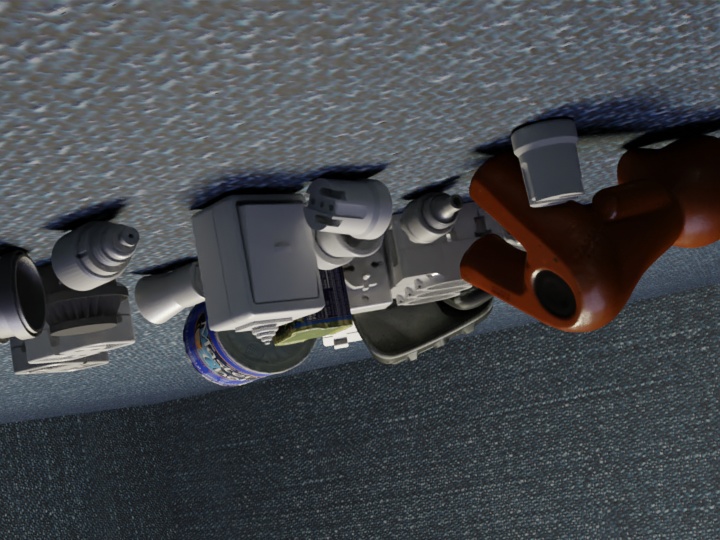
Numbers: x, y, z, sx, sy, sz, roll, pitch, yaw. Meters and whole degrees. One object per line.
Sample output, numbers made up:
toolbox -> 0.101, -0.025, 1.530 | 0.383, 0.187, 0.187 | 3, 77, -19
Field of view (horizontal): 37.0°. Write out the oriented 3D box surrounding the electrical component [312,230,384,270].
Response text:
electrical component -> -0.015, -0.026, 0.782 | 0.045, 0.045, 0.055 | -5, 171, -35

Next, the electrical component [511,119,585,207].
electrical component -> 0.117, -0.065, 0.662 | 0.040, 0.046, 0.040 | -10, 173, -1

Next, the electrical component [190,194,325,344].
electrical component -> -0.065, 0.000, 0.710 | 0.062, 0.096, 0.061 | -5, 170, -39

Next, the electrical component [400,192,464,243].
electrical component -> 0.057, -0.042, 0.802 | 0.035, 0.035, 0.061 | -6, 169, -28

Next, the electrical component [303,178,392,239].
electrical component -> -0.009, -0.041, 0.703 | 0.046, 0.040, 0.040 | 3, 166, -40

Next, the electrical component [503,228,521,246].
electrical component -> 0.155, -0.040, 0.955 | 0.061, 0.035, 0.035 | -7, 172, -43

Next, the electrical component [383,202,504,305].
electrical component -> 0.066, -0.011, 0.946 | 0.089, 0.061, 0.150 | -9, 173, -8

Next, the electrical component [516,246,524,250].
electrical component -> 0.157, -0.025, 1.016 | 0.083, 0.047, 0.076 | -16, 171, 37

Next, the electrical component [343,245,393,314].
electrical component -> 0.000, 0.000, 0.917 | 0.047, 0.065, 0.076 | -9, 172, -9

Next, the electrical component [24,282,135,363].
electrical component -> -0.244, 0.042, 0.923 | 0.095, 0.059, 0.054 | -15, 171, 33

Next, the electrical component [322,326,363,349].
electrical component -> 0.011, 0.044, 1.231 | 0.121, 0.063, 0.078 | -10, 132, -5

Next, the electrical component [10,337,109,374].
electrical component -> -0.290, 0.066, 1.035 | 0.054, 0.059, 0.095 | -13, 172, 21

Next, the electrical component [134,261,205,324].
electrical component -> -0.157, 0.017, 0.930 | 0.065, 0.044, 0.044 | -20, 169, 30

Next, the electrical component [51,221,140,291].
electrical component -> -0.166, -0.012, 0.691 | 0.040, 0.040, 0.078 | -4, 170, -42
